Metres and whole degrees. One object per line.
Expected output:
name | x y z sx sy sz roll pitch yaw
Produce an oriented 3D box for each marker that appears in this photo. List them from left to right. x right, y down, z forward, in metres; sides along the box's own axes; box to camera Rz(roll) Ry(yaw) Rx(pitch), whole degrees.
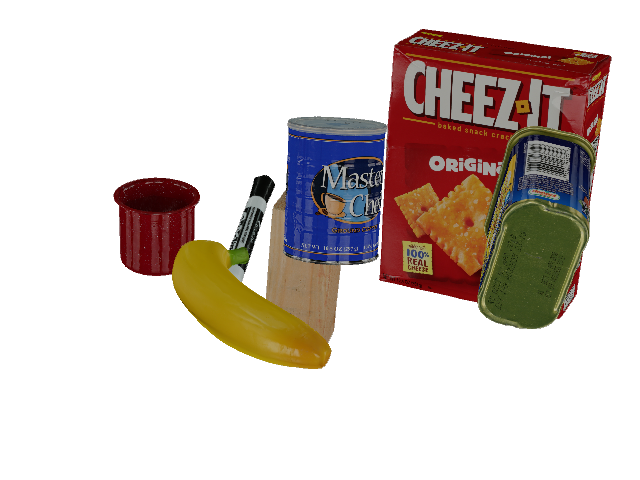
marker | -0.060 -0.009 0.890 0.020 0.121 0.020 10 -40 8

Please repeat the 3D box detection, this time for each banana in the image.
banana | -0.056 0.034 0.687 0.069 0.037 0.198 -7 22 -17

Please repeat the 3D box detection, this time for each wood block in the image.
wood block | -0.023 0.044 1.486 0.090 0.206 0.090 9 22 8

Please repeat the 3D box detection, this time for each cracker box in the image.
cracker box | 0.139 -0.054 0.885 0.164 0.214 0.072 13 27 23

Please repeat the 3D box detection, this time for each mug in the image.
mug | -0.187 -0.019 1.182 0.093 0.081 0.117 -15 33 -33

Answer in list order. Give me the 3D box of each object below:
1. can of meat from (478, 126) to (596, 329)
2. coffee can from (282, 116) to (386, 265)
can of meat | 0.135 -0.006 0.672 0.057 0.102 0.084 14 39 5
coffee can | 0.014 -0.054 1.117 0.103 0.140 0.103 3 13 -1
